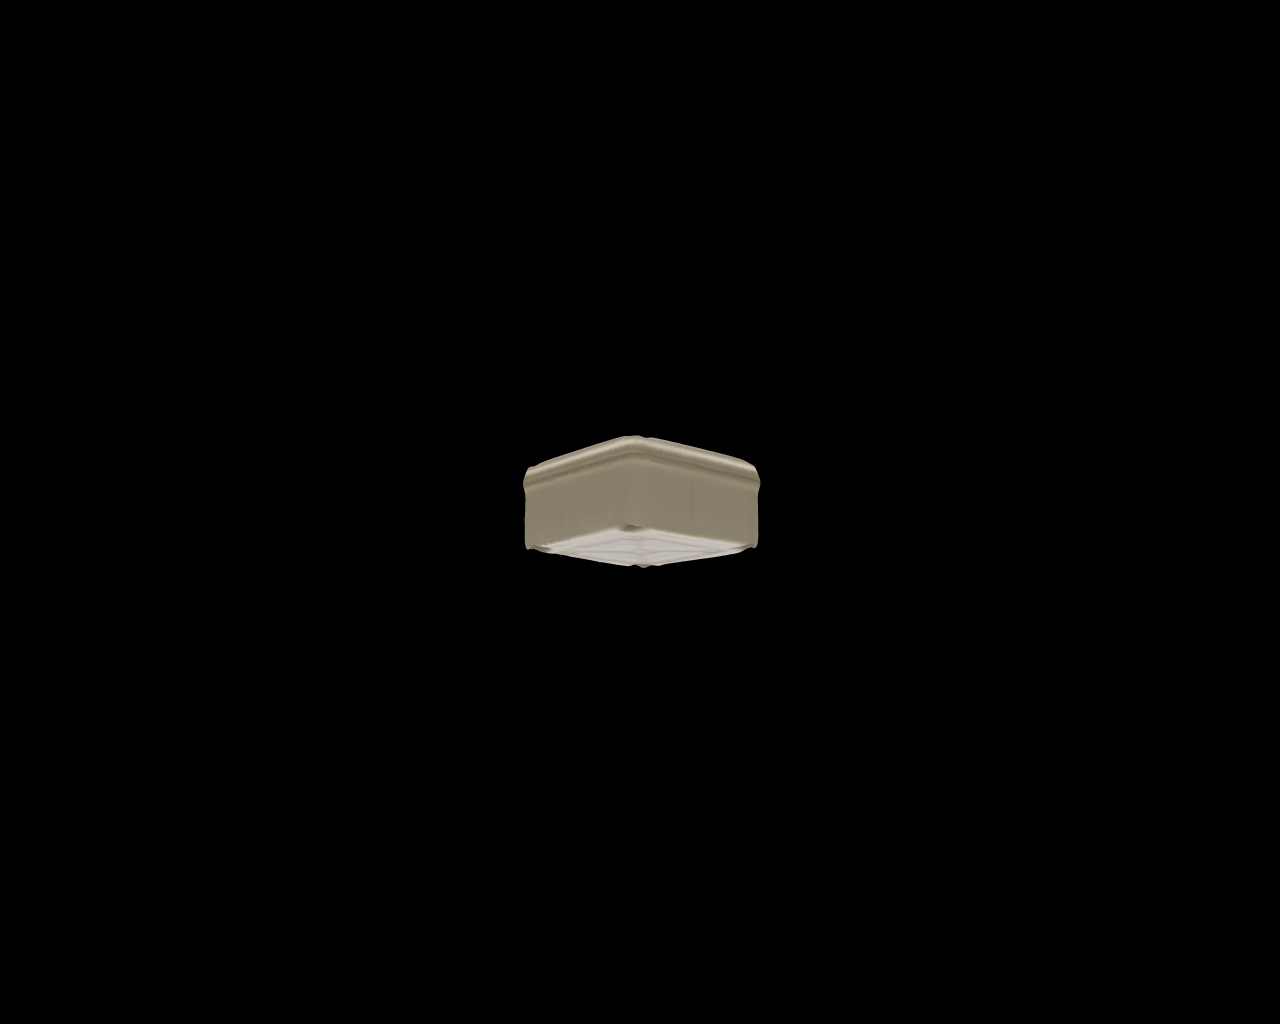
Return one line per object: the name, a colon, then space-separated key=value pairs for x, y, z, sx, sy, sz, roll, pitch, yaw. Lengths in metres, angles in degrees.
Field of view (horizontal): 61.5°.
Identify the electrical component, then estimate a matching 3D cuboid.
electrical component: x=0.001 y=-0.003 z=0.650 sx=0.109 sy=0.056 sz=0.108 roll=11 pitch=-16 yaw=-42
